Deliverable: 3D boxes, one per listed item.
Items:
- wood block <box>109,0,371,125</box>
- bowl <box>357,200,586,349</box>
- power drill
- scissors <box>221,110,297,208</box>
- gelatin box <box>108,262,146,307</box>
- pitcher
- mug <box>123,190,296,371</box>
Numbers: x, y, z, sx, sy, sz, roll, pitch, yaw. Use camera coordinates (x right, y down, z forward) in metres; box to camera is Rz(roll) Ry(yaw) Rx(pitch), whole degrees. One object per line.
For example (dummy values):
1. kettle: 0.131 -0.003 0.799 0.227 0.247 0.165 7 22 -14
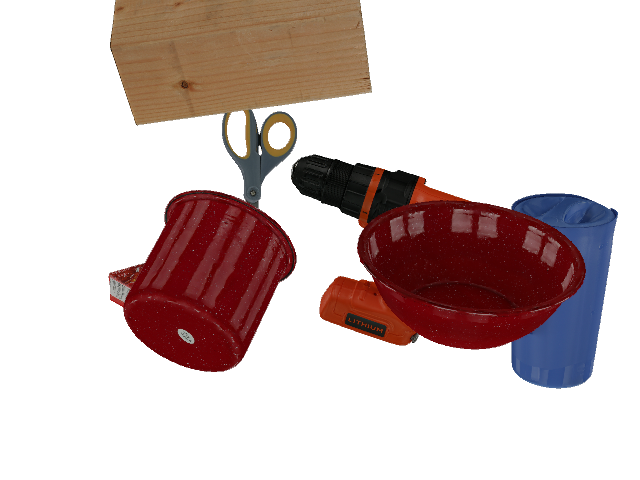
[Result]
1. wood block: -0.065 -0.172 0.914 0.206 0.090 0.091 -7 -43 4
2. bowl: 0.106 0.030 0.770 0.162 0.055 0.162 2 29 -1
3. power drill: 0.050 0.010 1.029 0.184 0.188 0.057 20 46 7
4. scissors: -0.060 -0.064 1.217 0.096 0.202 0.016 -12 -6 -14
5. gelatin box: -0.134 0.041 0.962 0.089 0.030 0.073 -17 27 -39
6. pitcher: 0.303 0.069 1.402 0.149 0.243 0.145 5 21 13
7. mug: -0.080 0.032 0.684 0.093 0.081 0.117 41 -38 -23
